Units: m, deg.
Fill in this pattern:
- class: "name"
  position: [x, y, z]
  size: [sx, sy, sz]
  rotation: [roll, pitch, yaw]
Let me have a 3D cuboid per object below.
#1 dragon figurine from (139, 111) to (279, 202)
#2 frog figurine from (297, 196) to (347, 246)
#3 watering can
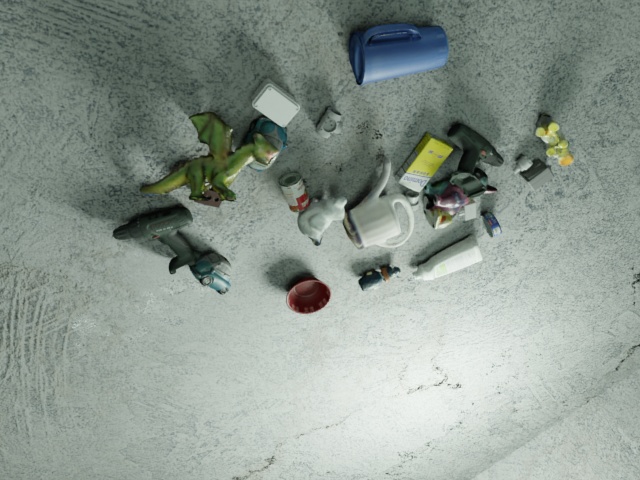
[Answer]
- class: "dragon figurine"
  position: [-0.310, -0.224, 1.391]
  size: [0.410, 0.242, 0.122]
  rotation: [5, 3, 14]
- class: "frog figurine"
  position: [0.005, -0.079, 1.567]
  size: [0.122, 0.140, 0.156]
  rotation: [36, -45, -3]
- class: "watering can"
  position: [0.174, -0.093, 1.623]
  size: [0.224, 0.340, 0.106]
  rotation: [-23, 38, 4]
